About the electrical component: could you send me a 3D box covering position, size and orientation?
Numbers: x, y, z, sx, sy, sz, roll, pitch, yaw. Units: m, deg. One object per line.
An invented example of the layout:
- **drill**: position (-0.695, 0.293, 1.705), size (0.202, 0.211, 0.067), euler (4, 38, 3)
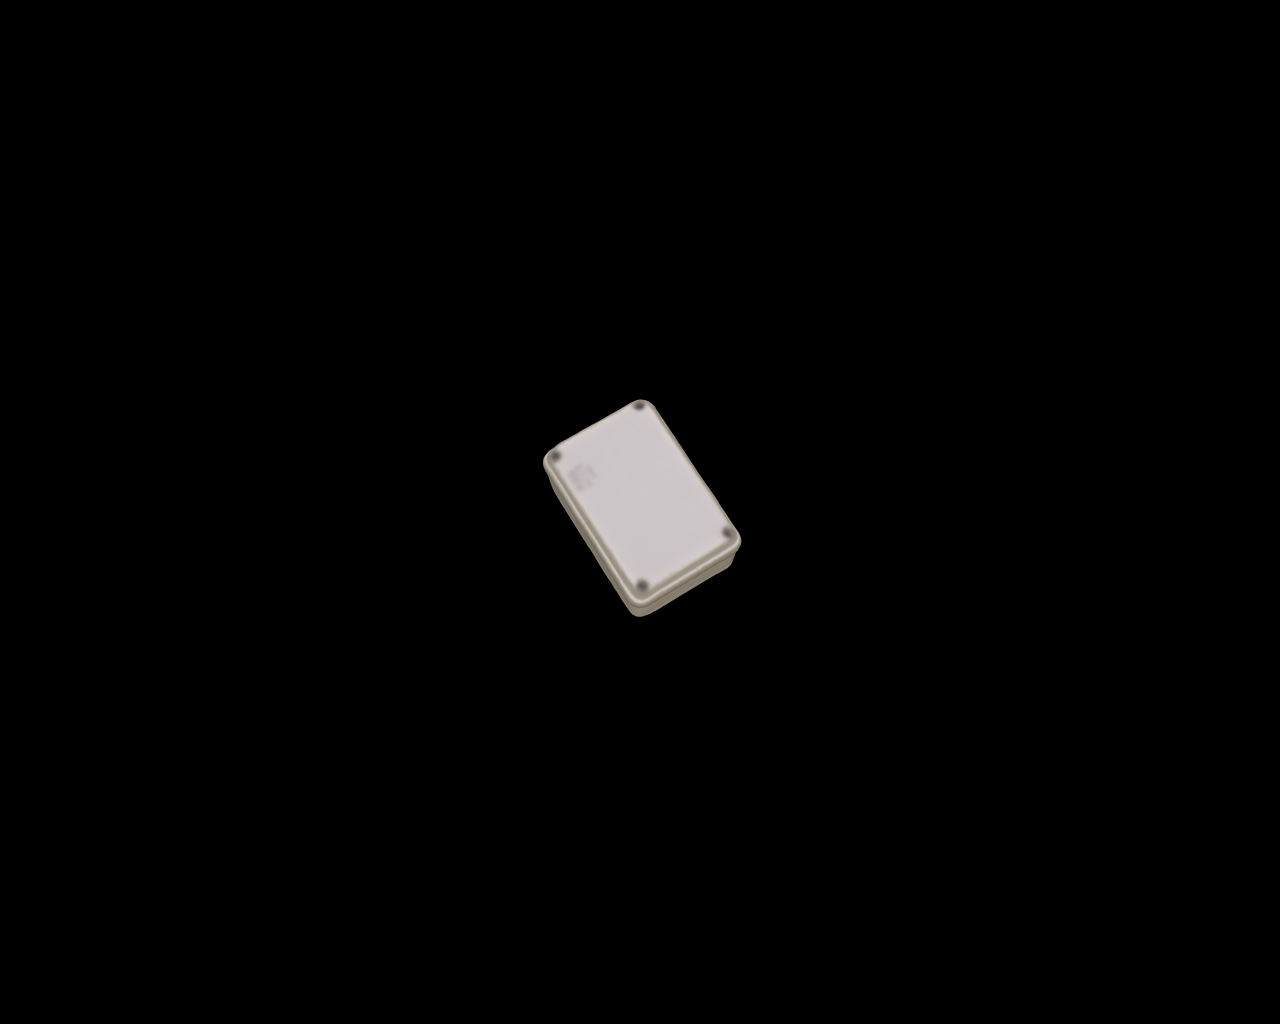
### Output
- **electrical component**: position (0.001, -0.003, 0.650), size (0.078, 0.113, 0.057), euler (-30, -15, -9)
